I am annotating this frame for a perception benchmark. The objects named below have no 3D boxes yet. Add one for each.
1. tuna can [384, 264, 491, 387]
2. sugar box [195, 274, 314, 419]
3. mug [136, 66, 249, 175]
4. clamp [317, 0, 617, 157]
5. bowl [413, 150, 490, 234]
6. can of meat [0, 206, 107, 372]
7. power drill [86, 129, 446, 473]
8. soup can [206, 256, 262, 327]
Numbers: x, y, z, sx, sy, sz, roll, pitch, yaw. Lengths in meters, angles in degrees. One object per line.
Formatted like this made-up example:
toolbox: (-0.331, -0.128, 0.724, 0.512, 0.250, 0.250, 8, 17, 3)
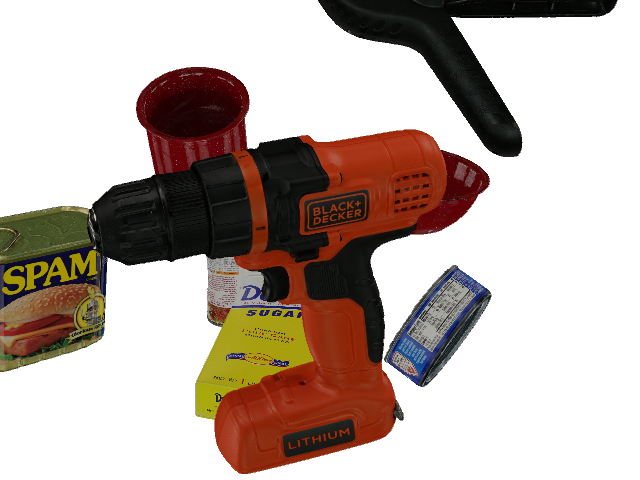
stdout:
tuna can: (0.084, 0.061, 0.757, 0.034, 0.086, 0.086, 36, 10, 14)
sugar box: (-0.045, 0.096, 0.967, 0.093, 0.048, 0.176, 9, 34, 7)
mug: (-0.100, -0.095, 0.909, 0.093, 0.117, 0.081, 12, -40, 12)
clamp: (0.069, -0.142, 0.675, 0.210, 0.164, 0.036, 23, -35, 9)
bowl: (0.090, -0.049, 1.095, 0.162, 0.055, 0.162, 5, 23, -2)
can of meat: (-0.189, 0.031, 0.703, 0.101, 0.084, 0.058, -14, 31, -41)
power drill: (-0.024, 0.036, 0.569, 0.184, 0.188, 0.057, -10, 35, -15)
soup can: (-0.102, 0.044, 1.265, 0.068, 0.102, 0.068, 0, 20, 0)
